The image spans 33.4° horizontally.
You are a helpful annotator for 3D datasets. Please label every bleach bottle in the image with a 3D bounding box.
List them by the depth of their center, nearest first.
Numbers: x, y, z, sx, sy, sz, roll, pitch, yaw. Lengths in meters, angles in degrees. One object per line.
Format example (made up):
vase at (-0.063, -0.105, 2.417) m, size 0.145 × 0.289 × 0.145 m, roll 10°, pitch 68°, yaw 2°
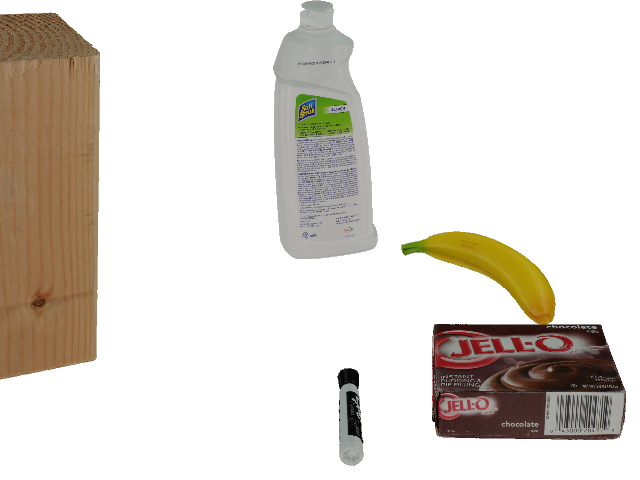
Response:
bleach bottle at (0.006, -0.107, 1.036) m, size 0.102 × 0.251 × 0.068 m, roll -8°, pitch 30°, yaw -14°

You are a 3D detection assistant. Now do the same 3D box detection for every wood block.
wood block at (-0.193, -0.026, 0.657) m, size 0.090 × 0.206 × 0.090 m, roll -9°, pitch 31°, yaw -29°

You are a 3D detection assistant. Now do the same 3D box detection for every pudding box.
pudding box at (0.127, 0.086, 0.670) m, size 0.113 × 0.039 × 0.090 m, roll 1°, pitch 23°, yaw 4°

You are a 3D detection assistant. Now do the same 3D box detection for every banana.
banana at (0.169, 0.030, 1.047) m, size 0.069 × 0.037 × 0.198 m, roll -37°, pitch 37°, yaw -22°

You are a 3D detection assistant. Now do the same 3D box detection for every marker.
marker at (0.024, 0.143, 0.888) m, size 0.020 × 0.020 × 0.121 m, roll 0°, pitch 25°, yaw 0°
